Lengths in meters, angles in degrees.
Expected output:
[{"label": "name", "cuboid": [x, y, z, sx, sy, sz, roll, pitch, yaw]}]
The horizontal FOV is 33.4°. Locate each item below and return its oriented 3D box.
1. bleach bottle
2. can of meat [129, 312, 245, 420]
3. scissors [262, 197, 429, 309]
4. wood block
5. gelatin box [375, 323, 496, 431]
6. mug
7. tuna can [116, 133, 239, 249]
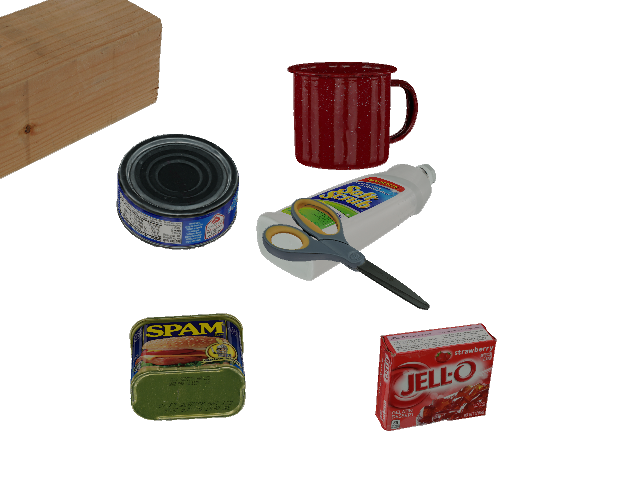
[{"label": "bleach bottle", "cuboid": [0.046, -0.039, 1.326, 0.250, 0.068, 0.103, -30, 44, -35]}, {"label": "can of meat", "cuboid": [-0.116, 0.110, 0.929, 0.102, 0.057, 0.084, -3, 28, -6]}, {"label": "scissors", "cuboid": [0.015, 0.023, 1.082, 0.096, 0.016, 0.202, -23, 47, -21]}, {"label": "wood block", "cuboid": [-0.240, -0.137, 0.914, 0.090, 0.091, 0.205, 31, 42, 23]}, {"label": "gelatin box", "cuboid": [0.089, 0.107, 0.838, 0.089, 0.073, 0.030, -6, 29, -16]}, {"label": "mug", "cuboid": [0.029, -0.108, 0.915, 0.117, 0.081, 0.093, -7, 17, -23]}, {"label": "tuna can", "cuboid": [-0.100, -0.036, 0.751, 0.086, 0.086, 0.034, 0, -43, -10]}]
